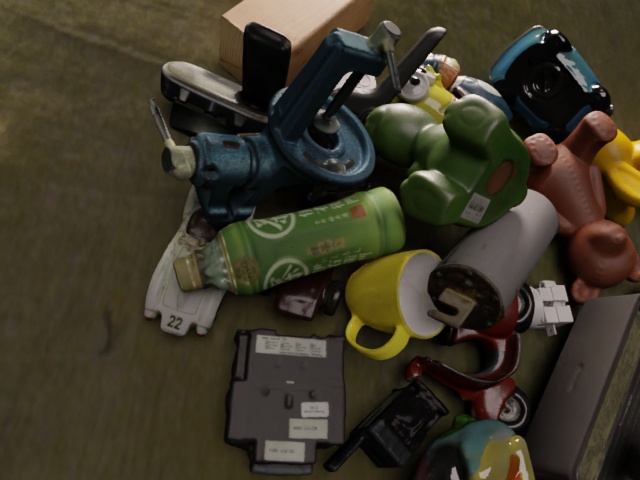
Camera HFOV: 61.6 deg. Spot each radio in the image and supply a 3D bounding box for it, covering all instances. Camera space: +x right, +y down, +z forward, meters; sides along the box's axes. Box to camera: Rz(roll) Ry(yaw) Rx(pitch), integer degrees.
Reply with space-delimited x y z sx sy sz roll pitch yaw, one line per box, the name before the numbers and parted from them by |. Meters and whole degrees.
radio | 0.311 0.182 0.570 0.131 0.073 0.229 44 65 -13

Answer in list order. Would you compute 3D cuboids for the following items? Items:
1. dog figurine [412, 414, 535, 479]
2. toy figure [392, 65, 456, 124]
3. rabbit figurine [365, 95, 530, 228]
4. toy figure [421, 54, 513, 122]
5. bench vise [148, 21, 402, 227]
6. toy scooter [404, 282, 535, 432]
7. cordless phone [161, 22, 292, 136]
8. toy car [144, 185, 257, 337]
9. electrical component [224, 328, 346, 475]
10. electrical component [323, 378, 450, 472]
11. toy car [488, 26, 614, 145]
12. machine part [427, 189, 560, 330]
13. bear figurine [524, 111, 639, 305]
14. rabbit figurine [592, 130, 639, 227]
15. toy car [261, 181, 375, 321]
dog figurine | 0.080 0.263 0.483 0.219 0.108 0.191 -2 77 -10
toy figure | 0.151 -0.144 0.681 0.180 0.089 0.082 37 30 -7
rabbit figurine | 0.128 -0.098 0.557 0.159 0.121 0.170 1 30 -42
toy figure | 0.187 -0.201 0.723 0.154 0.064 0.058 41 81 1
bench vise | -0.023 -0.107 0.495 0.223 0.240 0.129 7 55 -33
toy scooter | 0.160 0.112 0.583 0.135 0.075 0.184 10 71 -7
cordless phone | -0.102 -0.177 0.580 0.147 0.184 0.089 25 70 -2
toy car | -0.120 0.004 0.571 0.073 0.056 0.202 19 65 -5
electrical component | -0.035 0.158 0.528 0.115 0.058 0.134 7 67 -8
electrical component | 0.063 0.193 0.525 0.119 0.074 0.048 -39 80 -28
toy car | 0.319 -0.204 0.730 0.162 0.109 0.103 49 31 11
machine part | 0.183 0.015 0.554 0.079 0.079 0.243 45 48 7
bear figurine | 0.322 -0.032 0.650 0.120 0.131 0.196 -19 68 -5
rabbit figurine | 0.426 -0.099 0.723 0.173 0.121 0.162 18 74 10
toy car | -0.001 -0.002 0.602 0.089 0.053 0.202 17 62 0
